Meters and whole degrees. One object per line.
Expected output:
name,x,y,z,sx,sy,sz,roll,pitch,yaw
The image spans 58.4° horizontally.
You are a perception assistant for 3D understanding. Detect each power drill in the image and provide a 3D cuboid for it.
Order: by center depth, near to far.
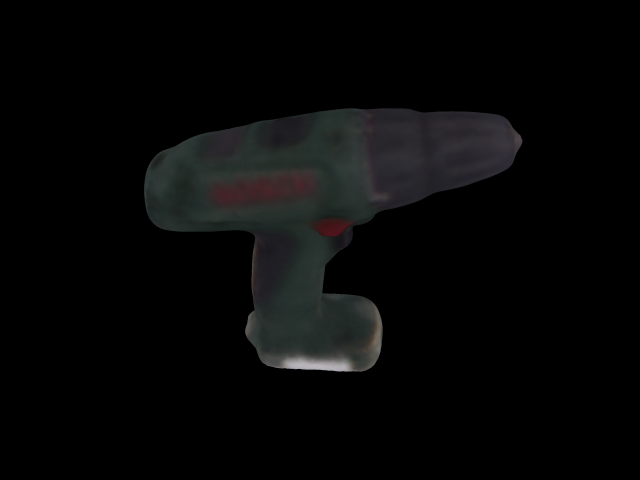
power drill,0.004,0.001,0.400,0.229,0.208,0.075,2,43,2
